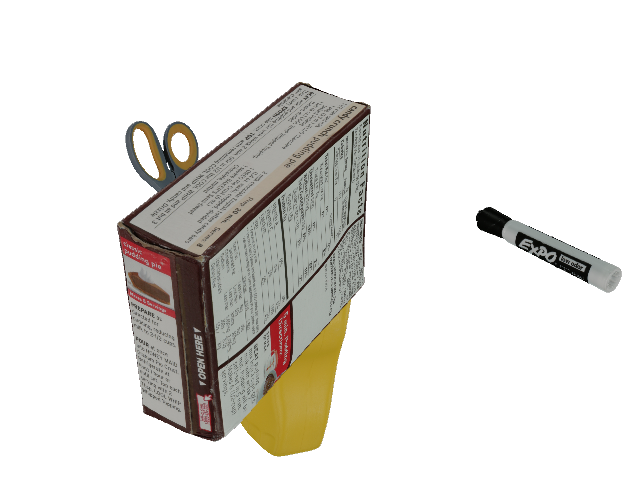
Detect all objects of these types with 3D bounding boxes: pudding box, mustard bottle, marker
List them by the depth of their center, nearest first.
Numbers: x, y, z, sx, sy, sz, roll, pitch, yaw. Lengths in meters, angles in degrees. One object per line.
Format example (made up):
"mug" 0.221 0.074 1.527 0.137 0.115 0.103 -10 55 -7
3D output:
"pudding box" -0.023 0.006 0.399 0.039 0.090 0.113 19 41 24
"mustard bottle" -0.017 0.034 0.634 0.058 0.192 0.096 -6 42 -20
"marker" 0.159 0.004 0.762 0.020 0.020 0.121 0 22 -45

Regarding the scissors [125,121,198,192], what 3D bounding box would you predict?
"scissors" -0.147 -0.044 1.172 0.016 0.202 0.096 -14 17 48
